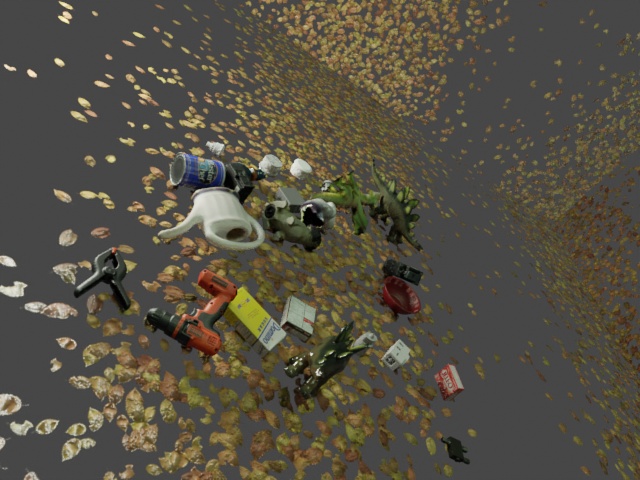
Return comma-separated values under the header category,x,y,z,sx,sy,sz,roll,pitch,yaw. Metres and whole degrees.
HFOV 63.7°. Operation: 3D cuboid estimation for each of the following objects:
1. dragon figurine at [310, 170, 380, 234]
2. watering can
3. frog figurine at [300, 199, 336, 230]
category,x,y,z,sx,sy,sz,roll,pitch,yaw
dragon figurine,0.121,-0.135,2.048,0.417,0.120,0.242,-35,95,-48
watering can,-0.317,-0.063,1.492,0.347,0.102,0.229,8,41,-40
frog figurine,0.006,-0.093,1.857,0.161,0.135,0.123,-18,80,-55
